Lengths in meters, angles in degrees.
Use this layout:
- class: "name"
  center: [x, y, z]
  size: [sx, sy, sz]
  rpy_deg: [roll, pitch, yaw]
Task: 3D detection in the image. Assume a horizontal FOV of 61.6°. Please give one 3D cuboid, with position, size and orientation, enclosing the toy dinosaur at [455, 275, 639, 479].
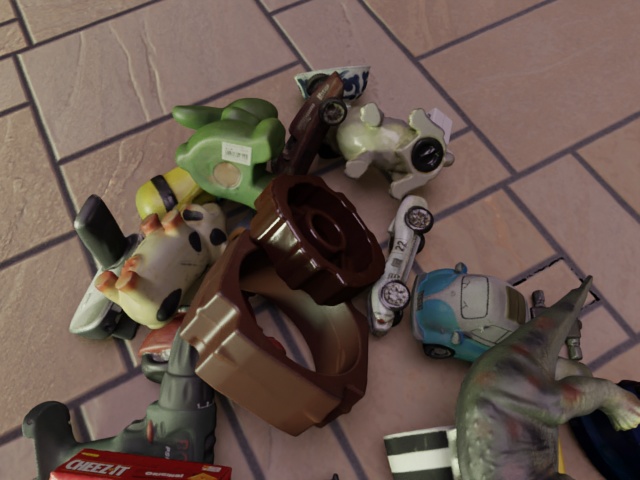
- class: "toy dinosaur"
  center: [0.195, 0.186, 0.516]
  size: [0.192, 0.131, 0.405]
  rpy_deg: [19, 51, -8]

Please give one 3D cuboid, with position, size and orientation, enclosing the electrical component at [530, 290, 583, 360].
- class: "electrical component"
  center: [0.305, 0.109, 0.695]
  size: [0.063, 0.021, 0.094]
  rpy_deg: [0, 61, 2]

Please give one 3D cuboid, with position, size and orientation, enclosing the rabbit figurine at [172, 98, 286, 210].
- class: "rabbit figurine"
  center: [-0.115, -0.132, 0.727]
  size: [0.159, 0.121, 0.170]
  rpy_deg: [4, 38, 7]

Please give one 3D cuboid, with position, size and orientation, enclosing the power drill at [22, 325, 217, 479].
- class: "power drill"
  center: [-0.215, 0.211, 0.603]
  size: [0.207, 0.086, 0.232]
  rpy_deg: [-6, 88, 2]

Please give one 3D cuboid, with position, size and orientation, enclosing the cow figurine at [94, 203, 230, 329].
- class: "cow figurine"
  center: [-0.175, 0.025, 0.683]
  size: [0.086, 0.127, 0.195]
  rpy_deg: [-3, 43, 33]

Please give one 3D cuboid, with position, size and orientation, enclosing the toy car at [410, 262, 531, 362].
- class: "toy car"
  center: [0.194, 0.092, 0.642]
  size: [0.161, 0.103, 0.109]
  rpy_deg: [23, 60, -17]

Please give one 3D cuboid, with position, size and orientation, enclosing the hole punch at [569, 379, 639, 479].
- class: "hole punch"
  center: [0.338, 0.216, 0.579]
  size: [0.116, 0.142, 0.092]
  rpy_deg: [31, 71, 5]

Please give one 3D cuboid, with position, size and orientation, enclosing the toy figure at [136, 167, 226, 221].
- class: "toy figure"
  center: [-0.183, -0.081, 0.788]
  size: [0.089, 0.082, 0.180]
  rpy_deg: [40, 72, 18]

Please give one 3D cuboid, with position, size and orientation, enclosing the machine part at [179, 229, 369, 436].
- class: "machine part"
  center: [-0.044, 0.099, 0.609]
  size: [0.201, 0.087, 0.201]
  rpy_deg: [36, 27, -14]

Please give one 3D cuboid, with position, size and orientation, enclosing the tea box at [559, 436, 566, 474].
- class: "tea box"
  center: [0.211, 0.286, 0.578]
  size: [0.098, 0.068, 0.169]
  rpy_deg: [0, 61, 2]

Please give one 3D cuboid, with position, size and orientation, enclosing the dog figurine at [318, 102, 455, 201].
- class: "dog figurine"
  center: [0.084, -0.144, 0.787]
  size: [0.172, 0.191, 0.121]
  rpy_deg: [22, 101, -20]

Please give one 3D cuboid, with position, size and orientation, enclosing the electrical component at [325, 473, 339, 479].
- class: "electrical component"
  center: [-0.024, 0.328, 0.573]
  size: [0.134, 0.058, 0.115]
  rpy_deg: [-18, 60, -8]

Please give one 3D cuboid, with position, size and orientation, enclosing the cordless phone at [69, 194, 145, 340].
- class: "cordless phone"
  center: [-0.273, 0.039, 0.669]
  size: [0.089, 0.184, 0.146]
  rpy_deg: [17, 63, 7]

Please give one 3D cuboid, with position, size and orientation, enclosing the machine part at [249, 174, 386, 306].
- class: "machine part"
  center: [-0.001, -0.002, 0.648]
  size: [0.056, 0.179, 0.179]
  rpy_deg: [-43, 58, 30]

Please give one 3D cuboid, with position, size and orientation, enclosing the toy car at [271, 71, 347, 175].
- class: "toy car"
  center: [-0.023, -0.143, 0.757]
  size: [0.053, 0.202, 0.089]
  rpy_deg: [12, 38, -24]

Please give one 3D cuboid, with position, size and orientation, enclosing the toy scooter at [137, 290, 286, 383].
- class: "toy scooter"
  center: [-0.133, 0.115, 0.684]
  size: [0.184, 0.075, 0.135]
  rpy_deg: [1, 58, 2]

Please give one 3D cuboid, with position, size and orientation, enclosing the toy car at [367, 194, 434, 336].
- class: "toy car"
  center: [0.104, 0.033, 0.716]
  size: [0.056, 0.073, 0.202]
  rpy_deg: [19, 64, 8]
